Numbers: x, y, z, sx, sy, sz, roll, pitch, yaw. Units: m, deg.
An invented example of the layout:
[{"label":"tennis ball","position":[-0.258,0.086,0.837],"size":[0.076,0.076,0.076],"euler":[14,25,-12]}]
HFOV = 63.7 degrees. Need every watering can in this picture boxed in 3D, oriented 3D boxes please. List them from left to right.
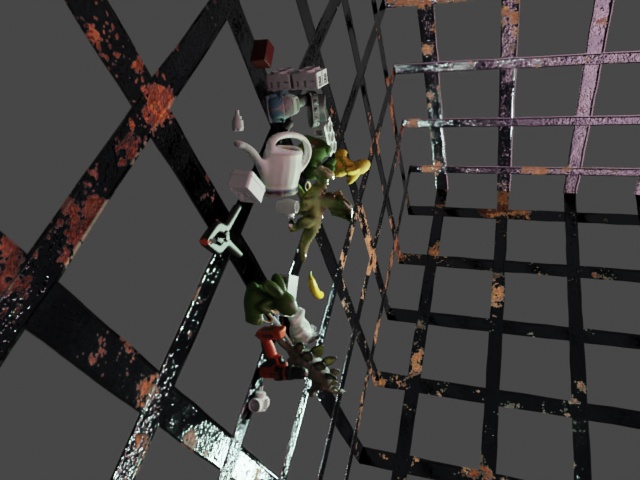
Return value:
[{"label":"watering can","position":[-0.156,-0.246,1.703],"size":[0.350,0.105,0.221],"euler":[-15,120,-47]}]

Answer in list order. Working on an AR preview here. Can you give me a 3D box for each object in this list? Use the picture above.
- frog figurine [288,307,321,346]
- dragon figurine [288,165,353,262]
[{"label":"frog figurine","position":[-0.089,0.331,2.003],"size":[0.158,0.121,0.140],"euler":[46,17,-18]},{"label":"dragon figurine","position":[0.006,-0.100,1.986],"size":[0.124,0.242,0.403],"euler":[-60,145,-60]}]
